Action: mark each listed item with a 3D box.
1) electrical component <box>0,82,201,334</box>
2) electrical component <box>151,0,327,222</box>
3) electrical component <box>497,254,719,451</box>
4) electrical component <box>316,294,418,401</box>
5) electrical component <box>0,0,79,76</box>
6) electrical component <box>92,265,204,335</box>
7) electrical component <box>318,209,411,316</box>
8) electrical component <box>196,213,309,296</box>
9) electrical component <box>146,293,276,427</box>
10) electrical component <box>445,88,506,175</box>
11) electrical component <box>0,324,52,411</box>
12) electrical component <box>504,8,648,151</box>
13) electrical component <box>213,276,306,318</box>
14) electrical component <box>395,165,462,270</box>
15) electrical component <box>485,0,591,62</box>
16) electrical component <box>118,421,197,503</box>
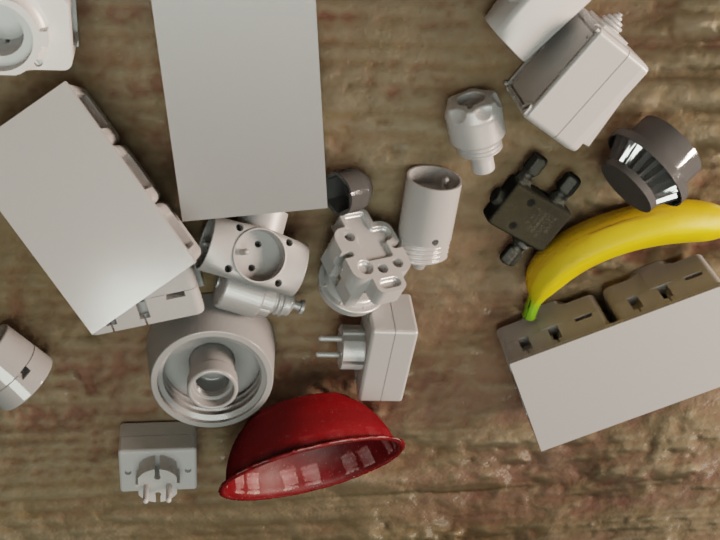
[{"bbox_3d":[-0.192,-0.045,0.758,0.089,0.061,0.150,-35,98,1],"label":"electrical component"},{"bbox_3d":[-0.083,-0.134,0.754,0.105,0.060,0.186,-6,123,-5],"label":"electrical component"},{"bbox_3d":[0.223,0.069,0.929,0.186,0.060,0.105,-21,123,4],"label":"electrical component"},{"bbox_3d":[0.002,0.064,0.892,0.076,0.047,0.083,2,131,-10],"label":"electrical component"},{"bbox_3d":[-0.282,-0.186,0.690,0.186,0.060,0.105,-1,122,-9],"label":"electrical component"},{"bbox_3d":[-0.171,0.006,0.834,0.089,0.050,0.055,-12,123,-1],"label":"electrical component"},{"bbox_3d":[0.000,0.000,0.846,0.058,0.078,0.057,-12,152,-31],"label":"electrical component"},{"bbox_3d":[-0.078,-0.028,0.825,0.077,0.044,0.079,17,83,-20],"label":"electrical component"},{"bbox_3d":[-0.121,0.080,0.882,0.108,0.060,0.108,-4,123,-6],"label":"electrical component"},{"bbox_3d":[0.089,-0.102,0.811,0.043,0.043,0.062,-15,124,1],"label":"electrical component"},{"bbox_3d":[-0.283,0.076,0.860,0.055,0.055,0.047,-35,117,13],"label":"electrical component"},{"bbox_3d":[0.164,-0.144,0.785,0.061,0.061,0.096,31,113,-24],"label":"electrical component"},{"bbox_3d":[-0.082,0.019,0.862,0.078,0.040,0.040,18,118,-19],"label":"electrical component"},{"bbox_3d":[0.052,-0.037,0.846,0.043,0.043,0.081,2,122,-10],"label":"electrical component"},{"bbox_3d":[0.119,-0.200,0.754,0.077,0.043,0.079,-42,119,17],"label":"electrical component"},{"bbox_3d":[-0.173,0.172,0.922,0.066,0.076,0.047,-1,122,-9],"label":"electrical component"}]
